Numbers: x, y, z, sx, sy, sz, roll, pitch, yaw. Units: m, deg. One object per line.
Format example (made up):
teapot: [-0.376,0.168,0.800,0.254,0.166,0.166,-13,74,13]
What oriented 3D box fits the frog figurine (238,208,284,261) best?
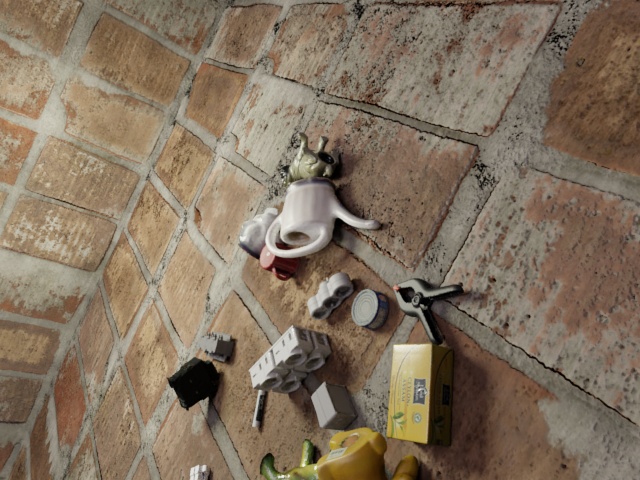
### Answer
frog figurine: [-0.163,-0.022,1.525,0.138,0.121,0.160,29,86,22]

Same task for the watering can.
watering can: [0.004,-0.068,1.346,0.345,0.102,0.229,-16,53,28]

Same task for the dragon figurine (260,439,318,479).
dragon figurine: [-0.036,0.573,1.045,0.245,0.121,0.410,24,92,47]
